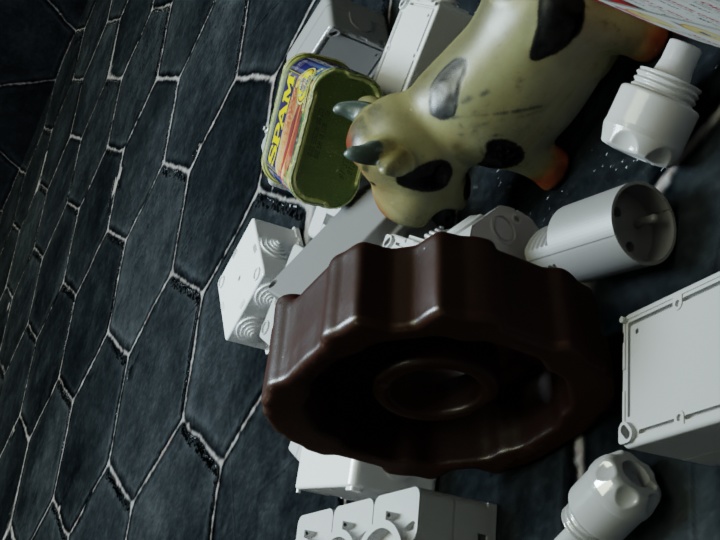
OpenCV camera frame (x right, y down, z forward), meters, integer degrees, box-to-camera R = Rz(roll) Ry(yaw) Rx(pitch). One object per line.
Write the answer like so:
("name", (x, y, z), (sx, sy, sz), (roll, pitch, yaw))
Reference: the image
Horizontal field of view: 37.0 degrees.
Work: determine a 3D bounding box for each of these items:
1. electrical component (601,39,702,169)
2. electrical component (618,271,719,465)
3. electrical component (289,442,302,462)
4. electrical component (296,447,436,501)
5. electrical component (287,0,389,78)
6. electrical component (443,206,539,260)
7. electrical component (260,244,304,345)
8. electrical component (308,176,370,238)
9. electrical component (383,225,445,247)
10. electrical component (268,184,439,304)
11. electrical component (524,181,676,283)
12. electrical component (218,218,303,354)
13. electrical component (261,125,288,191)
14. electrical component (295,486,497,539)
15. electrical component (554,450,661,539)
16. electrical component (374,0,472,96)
("electrical component", (0.154, -0.087, 0.552), (0.062, 0.043, 0.043), (-67, 26, 10))
("electrical component", (0.154, 0.045, 0.454), (0.096, 0.061, 0.061), (140, 140, -61))
("electrical component", (-0.018, 0.097, 0.780), (0.076, 0.047, 0.083), (29, 100, 65))
("electrical component", (0.002, 0.120, 0.705), (0.096, 0.062, 0.061), (-22, 55, 59))
("electrical component", (-0.024, -0.190, 0.957), (0.096, 0.062, 0.061), (-50, 33, 39))
("electrical component", (0.074, 0.007, 0.613), (0.051, 0.080, 0.080), (-34, 44, 45))
("electrical component", (-0.034, 0.031, 0.853), (0.100, 0.048, 0.099), (29, 99, 65))
("electrical component", (0.001, -0.058, 0.835), (0.056, 0.050, 0.089), (29, 100, 64))
("electrical component", (0.045, 0.020, 0.684), (0.062, 0.061, 0.096), (23, 95, 65))
("electrical component", (0.000, 0.000, 0.741), (0.113, 0.057, 0.078), (-47, 24, -9))
("electrical component", (0.122, -0.016, 0.570), (0.081, 0.043, 0.043), (-21, 56, 59))
("electrical component", (-0.089, 0.013, 0.974), (0.099, 0.048, 0.099), (-58, 29, 29))
("electrical component", (-0.040, -0.094, 0.888), (0.061, 0.096, 0.061), (-57, 29, 30))
("electrical component", (0.011, 0.188, 0.645), (0.150, 0.062, 0.089), (-31, 47, 55))
("electrical component", (0.114, 0.116, 0.514), (0.061, 0.035, 0.035), (-57, 29, 33))
("electrical component", (0.056, -0.153, 0.772), (0.096, 0.061, 0.062), (-68, 25, 9))
